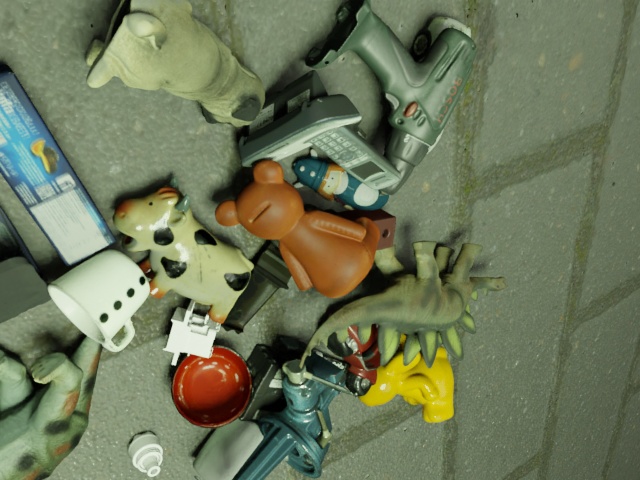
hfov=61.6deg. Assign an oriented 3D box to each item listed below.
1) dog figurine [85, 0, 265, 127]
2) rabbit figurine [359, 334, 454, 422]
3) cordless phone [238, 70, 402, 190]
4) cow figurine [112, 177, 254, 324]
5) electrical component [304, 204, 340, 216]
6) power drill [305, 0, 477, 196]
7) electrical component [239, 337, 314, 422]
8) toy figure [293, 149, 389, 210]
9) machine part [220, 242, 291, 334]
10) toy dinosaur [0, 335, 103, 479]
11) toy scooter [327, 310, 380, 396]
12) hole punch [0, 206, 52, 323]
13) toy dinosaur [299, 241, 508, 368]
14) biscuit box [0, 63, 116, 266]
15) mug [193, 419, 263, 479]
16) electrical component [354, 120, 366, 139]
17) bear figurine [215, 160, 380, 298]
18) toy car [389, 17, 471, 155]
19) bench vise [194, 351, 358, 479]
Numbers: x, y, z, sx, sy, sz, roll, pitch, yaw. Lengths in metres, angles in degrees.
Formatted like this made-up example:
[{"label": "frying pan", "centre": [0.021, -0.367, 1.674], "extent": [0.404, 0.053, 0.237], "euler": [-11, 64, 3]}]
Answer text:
[{"label": "dog figurine", "centre": [-0.120, -0.173, 0.545], "extent": [0.190, 0.172, 0.121], "euler": [23, 109, -33]}, {"label": "rabbit figurine", "centre": [0.155, 0.258, 0.990], "extent": [0.173, 0.122, 0.162], "euler": [-4, 114, -13]}, {"label": "cordless phone", "centre": [0.005, -0.108, 0.678], "extent": [0.184, 0.147, 0.089], "euler": [34, 49, -39]}, {"label": "cow figurine", "centre": [-0.164, 0.011, 0.660], "extent": [0.194, 0.086, 0.127], "euler": [35, 97, -38]}, {"label": "electrical component", "centre": [-0.001, -0.004, 0.788], "extent": [0.078, 0.045, 0.102], "euler": [-12, 119, -28]}, {"label": "power drill", "centre": [0.084, -0.194, 0.694], "extent": [0.207, 0.086, 0.232], "euler": [32, 99, -20]}, {"label": "electrical component", "centre": [-0.065, 0.222, 0.852], "extent": [0.114, 0.058, 0.134], "euler": [25, 97, -42]}, {"label": "toy figure", "centre": [0.032, -0.082, 0.766], "extent": [0.154, 0.058, 0.064], "euler": [14, 79, -37]}, {"label": "machine part", "centre": [-0.092, 0.074, 0.772], "extent": [0.139, 0.039, 0.084], "euler": [-51, 135, -4]}, {"label": "toy dinosaur", "centre": [-0.361, 0.236, 0.624], "extent": [0.405, 0.131, 0.191], "euler": [-33, 140, -22]}, {"label": "toy scooter", "centre": [0.079, 0.167, 0.912], "extent": [0.135, 0.075, 0.183], "euler": [-39, 127, -24]}, {"label": "hole punch", "centre": [-0.353, 0.035, 0.551], "extent": [0.142, 0.092, 0.115], "euler": [-31, 162, -24]}, {"label": "toy dinosaur", "centre": [0.153, 0.100, 0.853], "extent": [0.471, 0.105, 0.198], "euler": [-1, 81, -36]}, {"label": "biscuit box", "centre": [-0.287, -0.072, 0.546], "extent": [0.059, 0.063, 0.202], "euler": [-31, 126, -17]}, {"label": "mug", "centre": [-0.128, 0.331, 0.850], "extent": [0.109, 0.081, 0.107], "euler": [37, 81, -36]}, {"label": "electrical component", "centre": [0.023, -0.155, 0.744], "extent": [0.063, 0.021, 0.094], "euler": [-52, 130, -1]}, {"label": "bear figurine", "centre": [-0.025, -0.015, 0.692], "extent": [0.196, 0.132, 0.120], "euler": [39, 107, -8]}, {"label": "toy car", "centre": [0.160, -0.217, 0.783], "extent": [0.073, 0.056, 0.201], "euler": [2, 111, -36]}, {"label": "bench vise", "centre": [-0.051, 0.283, 0.764], "extent": [0.240, 0.129, 0.223], "euler": [-42, 152, -33]}]
